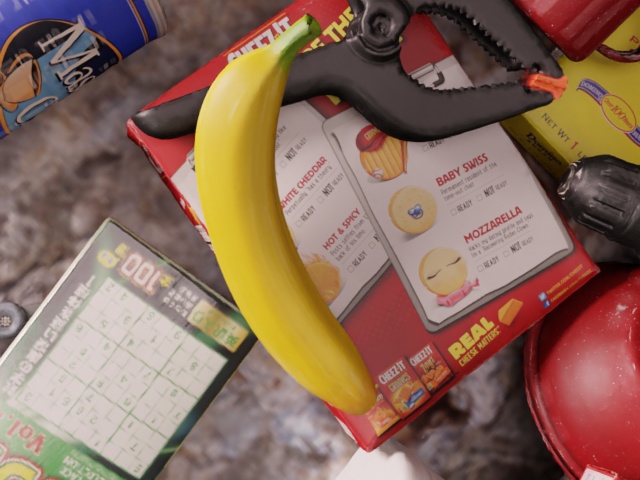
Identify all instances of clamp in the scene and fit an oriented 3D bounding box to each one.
[{"bbox_3d":[0.024,-0.115,0.526,0.210,0.036,0.164,9,95,-10],"label":"clamp"}]

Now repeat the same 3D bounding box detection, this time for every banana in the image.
[{"bbox_3d":[-0.020,-0.003,0.503,0.070,0.037,0.198,1,113,27],"label":"banana"}]

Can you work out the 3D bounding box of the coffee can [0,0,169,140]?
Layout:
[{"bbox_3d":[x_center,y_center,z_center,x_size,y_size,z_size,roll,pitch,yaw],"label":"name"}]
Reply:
[{"bbox_3d":[-0.161,-0.109,0.530,0.140,0.103,0.103,-35,97,-9],"label":"coffee can"}]

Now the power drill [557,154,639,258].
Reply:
[{"bbox_3d":[0.238,-0.061,0.567,0.184,0.057,0.188,22,92,-7],"label":"power drill"}]

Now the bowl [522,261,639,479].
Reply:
[{"bbox_3d":[0.197,0.075,0.592,0.162,0.055,0.162,8,61,-16],"label":"bowl"}]

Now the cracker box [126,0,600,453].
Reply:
[{"bbox_3d":[0.023,-0.021,0.583,0.164,0.072,0.213,-37,96,-9],"label":"cracker box"}]

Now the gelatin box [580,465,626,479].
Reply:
[{"bbox_3d":[0.149,0.170,0.538,0.073,0.030,0.089,33,80,-17],"label":"gelatin box"}]

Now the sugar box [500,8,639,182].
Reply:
[{"bbox_3d":[0.196,-0.105,0.628,0.093,0.048,0.176,44,84,-8],"label":"sugar box"}]

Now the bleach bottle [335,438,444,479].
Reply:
[{"bbox_3d":[0.118,0.208,0.587,0.250,0.102,0.068,37,92,-8],"label":"bleach bottle"}]

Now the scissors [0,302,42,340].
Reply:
[{"bbox_3d":[-0.182,0.028,0.572,0.201,0.016,0.096,-22,95,-10],"label":"scissors"}]

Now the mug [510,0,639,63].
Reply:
[{"bbox_3d":[0.145,-0.142,0.563,0.117,0.093,0.082,39,107,-19],"label":"mug"}]

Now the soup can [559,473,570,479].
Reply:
[{"bbox_3d":[0.185,0.181,0.617,0.102,0.068,0.068,39,83,-8],"label":"soup can"}]
